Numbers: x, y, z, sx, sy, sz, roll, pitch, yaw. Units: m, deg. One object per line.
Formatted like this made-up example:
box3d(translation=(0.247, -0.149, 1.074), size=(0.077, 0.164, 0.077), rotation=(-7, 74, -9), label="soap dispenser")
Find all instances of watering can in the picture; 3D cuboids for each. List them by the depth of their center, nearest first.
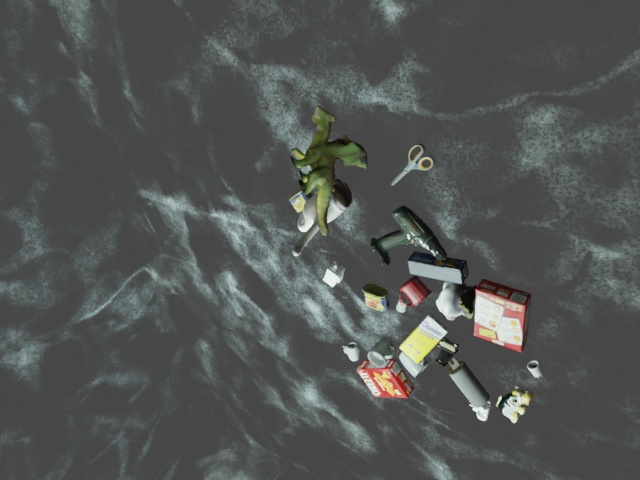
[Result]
box3d(translation=(0.005, -0.091, 1.804), size=(0.222, 0.356, 0.103), rotation=(-33, 115, 27), label="watering can")

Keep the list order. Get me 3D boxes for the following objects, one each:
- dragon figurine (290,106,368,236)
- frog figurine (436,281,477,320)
box3d(translation=(0.042, -0.243, 1.709), size=(0.122, 0.242, 0.411), rotation=(24, -135, -86), label="dragon figurine")
box3d(translation=(0.449, 0.205, 1.777), size=(0.158, 0.123, 0.138), rotation=(-9, 82, 56), label="frog figurine")
